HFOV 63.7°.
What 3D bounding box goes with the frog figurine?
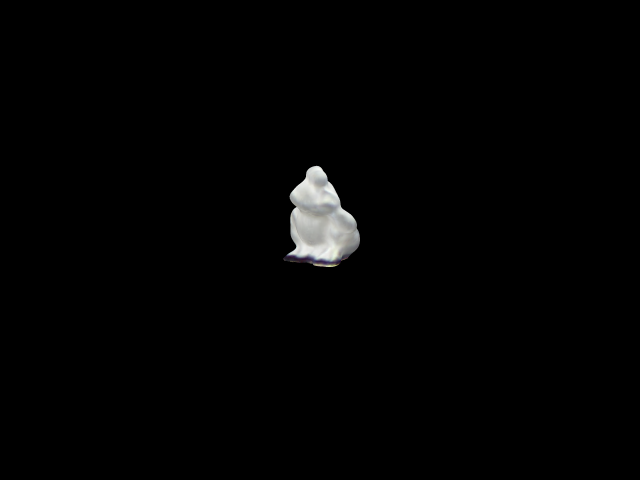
[{"bbox_3d":[0.003,-0.043,0.850,0.123,0.158,0.138,-4,9,-29],"label":"frog figurine"}]
